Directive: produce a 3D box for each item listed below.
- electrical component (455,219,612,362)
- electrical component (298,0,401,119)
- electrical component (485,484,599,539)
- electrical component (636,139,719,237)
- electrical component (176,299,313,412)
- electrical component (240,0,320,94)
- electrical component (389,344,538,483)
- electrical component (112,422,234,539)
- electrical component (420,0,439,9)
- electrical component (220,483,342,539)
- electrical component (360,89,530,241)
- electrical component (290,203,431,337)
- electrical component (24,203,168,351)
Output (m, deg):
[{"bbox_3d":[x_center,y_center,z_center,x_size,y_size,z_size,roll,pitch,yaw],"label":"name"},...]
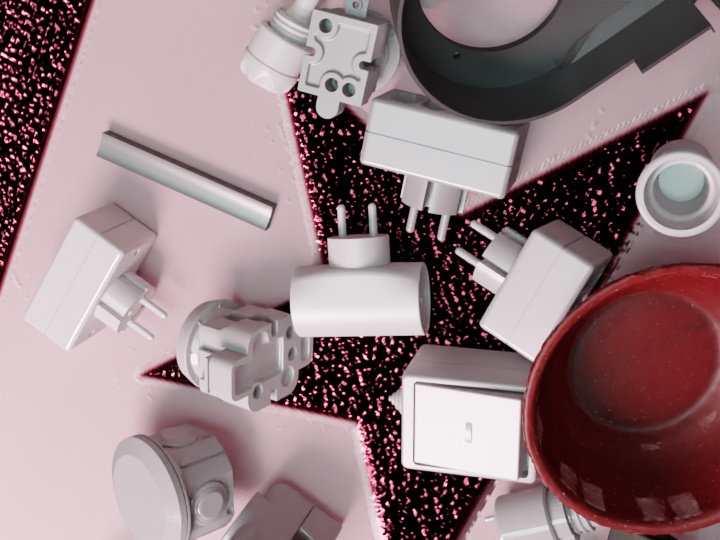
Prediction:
[{"bbox_3d":[0.090,0.001,0.612,0.077,0.047,0.065,34,113,17],"label":"electrical component"},{"bbox_3d":[-0.005,-0.120,0.599,0.048,0.055,0.066,17,110,11],"label":"electrical component"},{"bbox_3d":[0.118,0.149,0.651,0.078,0.040,0.040,-19,100,20],"label":"electrical component"},{"bbox_3d":[0.169,-0.047,0.564,0.044,0.065,0.044,5,108,15],"label":"electrical component"},{"bbox_3d":[-0.075,0.050,0.663,0.057,0.078,0.058,14,112,32],"label":"electrical component"},{"bbox_3d":[-0.042,-0.134,0.617,0.035,0.035,0.061,34,110,4],"label":"electrical component"},{"bbox_3d":[0.062,0.084,0.637,0.096,0.061,0.061,4,107,15],"label":"electrical component"},{"bbox_3d":[-0.122,0.141,0.699,0.080,0.051,0.080,17,113,44],"label":"electrical component"},{"bbox_3d":[0.039,-0.173,0.578,0.048,0.048,0.062,15,117,12],"label":"electrical component"},{"bbox_3d":[-0.059,0.181,0.682,0.059,0.095,0.053,36,113,4],"label":"electrical component"},{"bbox_3d":[0.044,-0.054,0.608,0.083,0.047,0.075,15,109,12],"label":"electrical component"},{"bbox_3d":[0.000,0.000,0.640,0.077,0.043,0.079,-2,96,13],"label":"electrical component"},{"bbox_3d":[-0.158,0.015,0.688,0.076,0.047,0.083,36,112,5],"label":"electrical component"}]
